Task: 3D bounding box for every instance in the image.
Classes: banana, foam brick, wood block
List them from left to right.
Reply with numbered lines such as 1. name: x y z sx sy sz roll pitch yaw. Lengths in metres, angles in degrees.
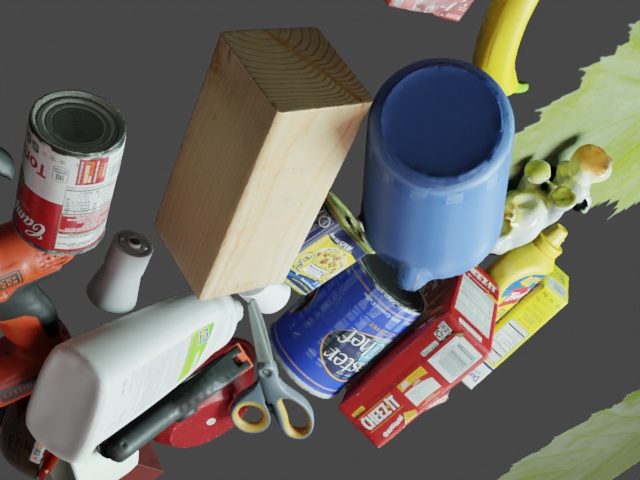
1. foam brick: -0.217 0.242 1.165 0.051 0.053 0.078 -36 150 5
2. wood block: -0.051 -0.057 0.841 0.090 0.091 0.206 -11 144 -35
3. banana: 0.165 -0.185 0.919 0.069 0.037 0.198 -42 158 -25

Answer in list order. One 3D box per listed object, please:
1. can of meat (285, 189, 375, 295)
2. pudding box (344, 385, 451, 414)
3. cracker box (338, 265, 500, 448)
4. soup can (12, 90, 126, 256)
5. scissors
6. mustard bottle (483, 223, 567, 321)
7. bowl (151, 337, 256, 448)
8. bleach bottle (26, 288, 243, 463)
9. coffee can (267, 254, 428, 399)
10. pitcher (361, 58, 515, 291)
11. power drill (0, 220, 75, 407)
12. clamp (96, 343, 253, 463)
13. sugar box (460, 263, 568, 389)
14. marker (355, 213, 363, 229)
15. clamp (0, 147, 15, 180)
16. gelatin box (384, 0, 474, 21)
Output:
1. can of meat: -0.007 0.001 1.007 0.084 0.057 0.102 -35 150 7
2. pudding box: 0.094 0.178 1.335 0.113 0.090 0.039 -20 146 -21
3. cracker box: 0.114 0.116 1.183 0.164 0.072 0.213 -44 -177 20
4. soup can: -0.178 -0.047 0.756 0.068 0.068 0.102 -12 144 -32
5. scissors: -0.069 0.138 1.077 0.096 0.016 0.201 -13 128 18
6. mustard bottle: 0.227 0.050 1.304 0.192 0.058 0.096 -47 154 22
7. bowl: -0.130 0.175 1.149 0.162 0.055 0.162 -24 150 -15
8. bleach bottle: -0.147 0.104 0.955 0.250 0.068 0.103 -26 145 -60
9. coffee can: 0.027 0.083 1.114 0.140 0.103 0.102 -45 149 20
10. pitcher: 0.099 -0.066 0.889 0.145 0.149 0.243 -25 165 -3
11. power drill: -0.272 0.067 0.845 0.184 0.057 0.188 -23 149 -18
12. clamp: -0.138 0.156 1.002 0.171 0.039 0.120 -36 -173 -9
13. sugar box: 0.246 0.109 1.386 0.176 0.048 0.093 -50 -178 24
14. marker: 0.020 0.002 1.072 0.121 0.020 0.020 -43 149 18
15. clamp: -0.268 -0.062 0.616 0.164 0.036 0.210 -54 149 -32
16. gelatin box: 0.093 -0.209 0.815 0.089 0.030 0.073 0 137 -45
